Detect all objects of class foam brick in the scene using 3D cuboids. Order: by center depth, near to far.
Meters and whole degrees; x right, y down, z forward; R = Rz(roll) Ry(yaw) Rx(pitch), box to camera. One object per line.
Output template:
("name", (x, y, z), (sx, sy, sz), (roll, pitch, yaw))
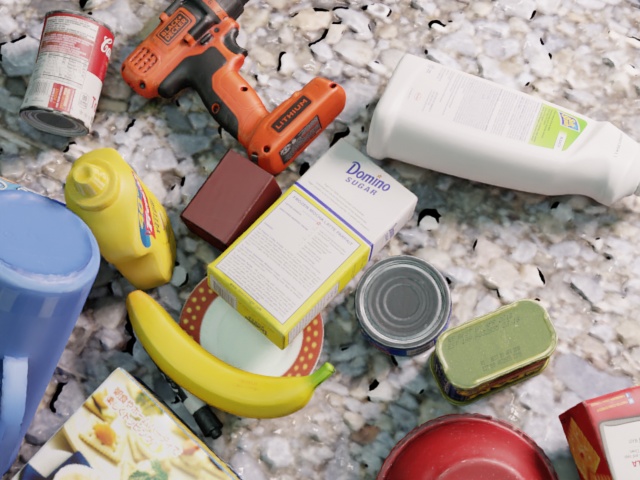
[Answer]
("foam brick", (-0.079, -0.033, 0.959), (0.051, 0.053, 0.078), (33, 80, 14))

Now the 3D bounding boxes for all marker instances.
("marker", (-0.123, 0.124, 0.934), (0.020, 0.020, 0.121), (-37, 71, -5))

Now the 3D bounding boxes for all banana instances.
("banana", (-0.086, 0.106, 0.905), (0.198, 0.037, 0.069), (19, 83, 15))

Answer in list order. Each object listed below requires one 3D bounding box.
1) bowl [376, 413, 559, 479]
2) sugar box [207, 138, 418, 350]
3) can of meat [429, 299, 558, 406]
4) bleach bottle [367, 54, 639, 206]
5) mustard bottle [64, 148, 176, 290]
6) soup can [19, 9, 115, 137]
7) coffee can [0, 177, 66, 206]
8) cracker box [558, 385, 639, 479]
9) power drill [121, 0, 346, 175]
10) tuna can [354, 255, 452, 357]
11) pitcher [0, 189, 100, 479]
("bowl", (0.123, 0.220, 0.851), (0.162, 0.055, 0.162), (0, 81, -2))
("sugar box", (-0.006, 0.001, 0.931), (0.093, 0.048, 0.176), (41, 68, 15))
("can of meat", (0.143, 0.092, 0.884), (0.102, 0.084, 0.057), (-23, 74, -1))
("bleach bottle", (0.175, -0.082, 0.934), (0.251, 0.068, 0.102), (20, 54, 9))
("mustard bottle", (-0.170, -0.024, 0.893), (0.058, 0.191, 0.096), (-15, 73, 1))
("soup can", (-0.237, -0.156, 1.002), (0.068, 0.068, 0.102), (9, 76, 8))
("coffee can", (-0.287, -0.004, 0.946), (0.140, 0.103, 0.103), (22, 78, 12))
("cracker box", (0.303, 0.211, 0.829), (0.164, 0.072, 0.214), (-14, 73, -11))
("power drill", (-0.066, -0.166, 0.994), (0.188, 0.057, 0.184), (42, 86, 18))
("tuna can", (0.072, 0.057, 0.927), (0.086, 0.034, 0.086), (-2, 74, 5))
("pitcher", (-0.262, 0.087, 0.838), (0.149, 0.144, 0.243), (36, 122, 3))
